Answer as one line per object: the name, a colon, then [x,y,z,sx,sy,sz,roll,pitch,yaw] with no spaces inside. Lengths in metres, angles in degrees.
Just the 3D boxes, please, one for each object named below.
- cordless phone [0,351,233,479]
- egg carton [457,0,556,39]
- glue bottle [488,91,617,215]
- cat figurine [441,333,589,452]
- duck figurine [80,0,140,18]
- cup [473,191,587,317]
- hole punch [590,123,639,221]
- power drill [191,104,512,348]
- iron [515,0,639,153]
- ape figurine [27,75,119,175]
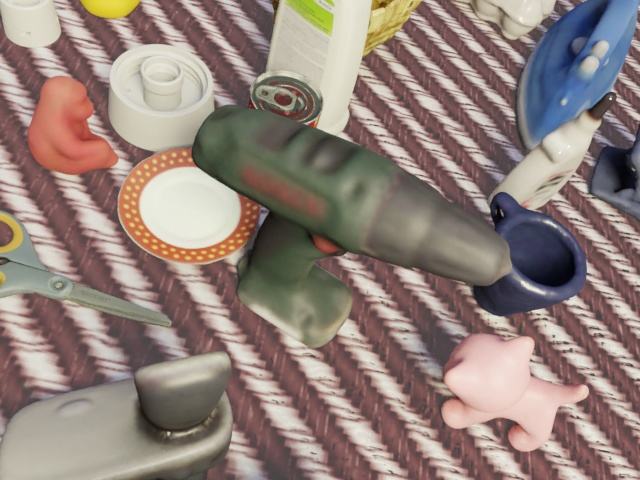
cordless phone: [-0.125,0.108,0.355,0.148,0.185,0.094,-12,63,-21]
egg carton: [0.261,-0.359,0.818,0.150,0.069,0.107,40,57,10]
glue bottle: [0.242,-0.087,0.584,0.078,0.173,0.037,-20,66,-25]
cat figurine: [0.152,0.117,0.468,0.128,0.117,0.067,16,56,-5]
duck figurine: [-0.240,-0.316,0.643,0.078,0.086,0.104,1,59,-15]
cup: [0.181,0.022,0.548,0.092,0.095,0.117,-13,64,-22]
hole punch: [0.392,-0.087,0.675,0.101,0.091,0.109,30,56,4]
power drill: [0.004,0.002,0.442,0.229,0.208,0.076,32,56,5]
iron: [0.334,-0.228,0.715,0.118,0.141,0.259,32,56,5]
ape figurine: [-0.225,-0.107,0.515,0.076,0.092,0.077,-7,62,-19]
